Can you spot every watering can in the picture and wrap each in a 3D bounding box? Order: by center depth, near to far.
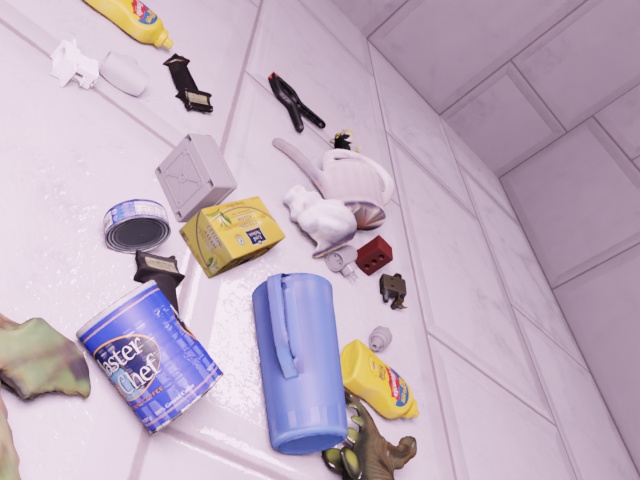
[{"bbox_3d":[0.045,-0.138,1.281,0.347,0.102,0.229,9,56,-27],"label":"watering can"}]

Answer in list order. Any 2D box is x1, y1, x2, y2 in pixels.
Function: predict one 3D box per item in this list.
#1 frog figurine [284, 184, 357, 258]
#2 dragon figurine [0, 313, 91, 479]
[{"bbox_3d":[0.003,-0.056,1.107,0.139,0.121,0.159,-28,94,-43],"label":"frog figurine"},{"bbox_3d":[-0.290,0.144,0.453,0.410,0.121,0.245,54,20,0],"label":"dragon figurine"}]
